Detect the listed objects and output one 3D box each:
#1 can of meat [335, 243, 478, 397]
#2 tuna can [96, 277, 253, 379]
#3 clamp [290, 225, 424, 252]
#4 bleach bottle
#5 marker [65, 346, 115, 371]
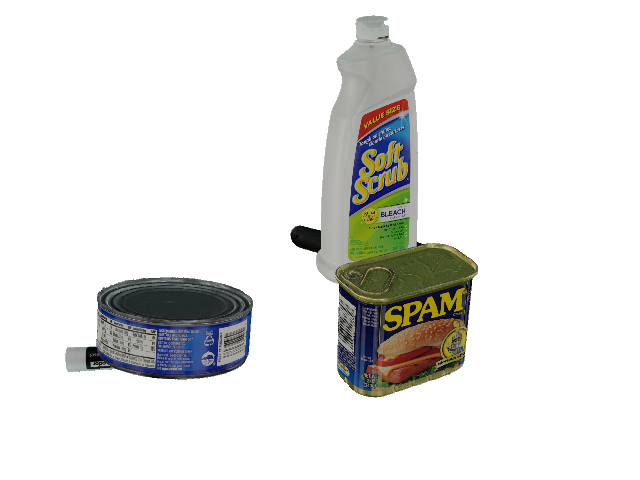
[{"bbox_3d":[0.061,0.058,0.775,0.101,0.084,0.058,-13,30,-27],"label":"can of meat"},{"bbox_3d":[-0.081,0.048,0.593,0.086,0.034,0.086,4,13,-1],"label":"tuna can"},{"bbox_3d":[0.078,0.020,1.246,0.164,0.036,0.210,-21,50,-38],"label":"clamp"},{"bbox_3d":[0.044,-0.088,1.031,0.102,0.251,0.068,-9,23,-17],"label":"bleach bottle"},{"bbox_3d":[-0.134,0.088,0.821,0.121,0.020,0.020,-3,0,-3],"label":"marker"}]
